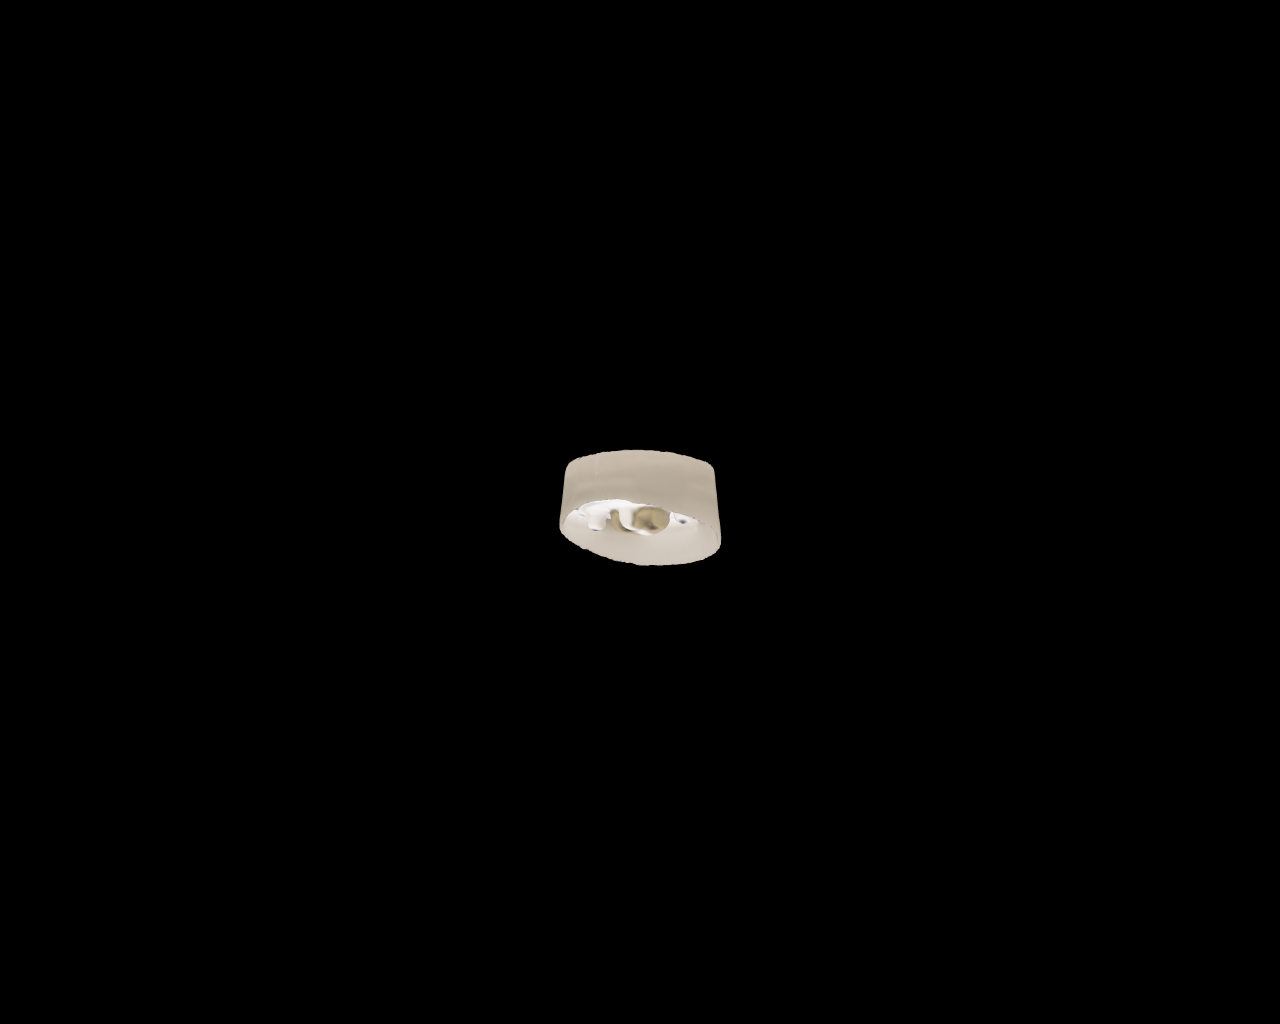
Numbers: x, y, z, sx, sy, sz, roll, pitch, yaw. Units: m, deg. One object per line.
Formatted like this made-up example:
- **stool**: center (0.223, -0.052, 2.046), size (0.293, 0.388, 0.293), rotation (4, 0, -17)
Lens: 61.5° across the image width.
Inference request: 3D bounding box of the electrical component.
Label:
- **electrical component**: center (0.001, -0.003, 0.650), size (0.099, 0.064, 0.099), rotation (0, -11, 0)
